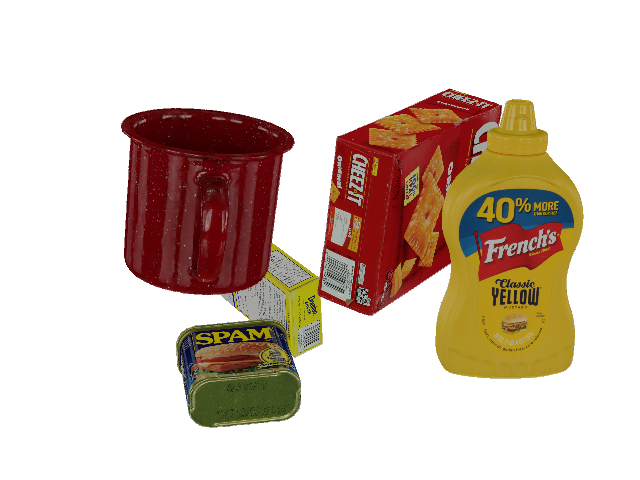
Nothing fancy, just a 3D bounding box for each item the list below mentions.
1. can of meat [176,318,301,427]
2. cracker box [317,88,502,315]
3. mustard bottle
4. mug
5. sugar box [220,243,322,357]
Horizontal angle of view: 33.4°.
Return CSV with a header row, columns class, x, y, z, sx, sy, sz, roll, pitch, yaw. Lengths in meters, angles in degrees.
class,x,y,z,sx,sy,sz,roll,pitch,yaw
can of meat,-0.072,0.117,0.935,0.102,0.057,0.084,-4,27,-11
cracker box,0.091,-0.042,1.033,0.072,0.164,0.213,22,30,29
mustard bottle,0.132,-0.001,0.742,0.096,0.192,0.058,0,16,-2
mug,-0.062,-0.017,0.576,0.093,0.081,0.117,2,21,-15
sugar box,-0.067,0.044,1.172,0.048,0.093,0.176,-23,40,-28
